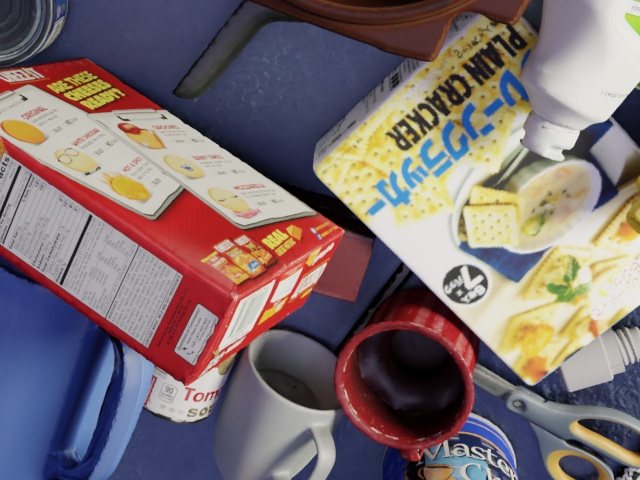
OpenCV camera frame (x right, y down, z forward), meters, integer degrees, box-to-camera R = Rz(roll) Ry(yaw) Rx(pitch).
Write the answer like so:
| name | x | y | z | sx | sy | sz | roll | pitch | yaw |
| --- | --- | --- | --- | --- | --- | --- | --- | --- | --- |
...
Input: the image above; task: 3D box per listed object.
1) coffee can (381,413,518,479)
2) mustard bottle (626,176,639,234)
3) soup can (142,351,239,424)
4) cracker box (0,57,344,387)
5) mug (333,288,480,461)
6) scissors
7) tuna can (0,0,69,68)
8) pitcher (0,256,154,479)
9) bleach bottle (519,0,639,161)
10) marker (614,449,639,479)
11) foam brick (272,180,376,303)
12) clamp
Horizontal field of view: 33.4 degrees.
| name | x | y | z | sx | sy | sz | roll | pitch | yaw |
| --- | --- | --- | --- | --- | --- | --- | --- | --- | --- |
| coffee can | 0.095 | 0.200 | 0.752 | 0.103 | 0.140 | 0.103 | 1 | 113 | 2 |
| mustard bottle | 0.255 | -0.069 | 0.629 | 0.191 | 0.058 | 0.096 | -41 | 147 | -8 |
| soup can | -0.089 | 0.068 | 0.745 | 0.068 | 0.068 | 0.102 | 22 | 112 | -6 |
| cracker box | -0.112 | -0.020 | 0.627 | 0.214 | 0.164 | 0.072 | 33 | 112 | 11 |
| mug | 0.065 | 0.094 | 0.733 | 0.093 | 0.081 | 0.117 | 0 | 109 | 16 |
| scissors | 0.148 | 0.133 | 0.788 | 0.202 | 0.016 | 0.096 | 19 | 128 | 7 |
| tuna can | -0.206 | -0.153 | 0.677 | 0.086 | 0.033 | 0.086 | 1 | 113 | 2 |
| pitcher | -0.191 | 0.100 | 0.727 | 0.145 | 0.149 | 0.243 | 18 | 116 | -5 |
| bleach bottle | 0.164 | -0.160 | 0.561 | 0.102 | 0.068 | 0.251 | -1 | 121 | -44 |
| marker | 0.237 | 0.174 | 0.800 | 0.020 | 0.020 | 0.121 | 31 | 111 | -10 |
| foam brick | -0.005 | 0.001 | 0.722 | 0.078 | 0.053 | 0.051 | 16 | 112 | -4 |
| clamp | -0.036 | -0.157 | 0.664 | 0.171 | 0.039 | 0.120 | -9 | 113 | 6 |
